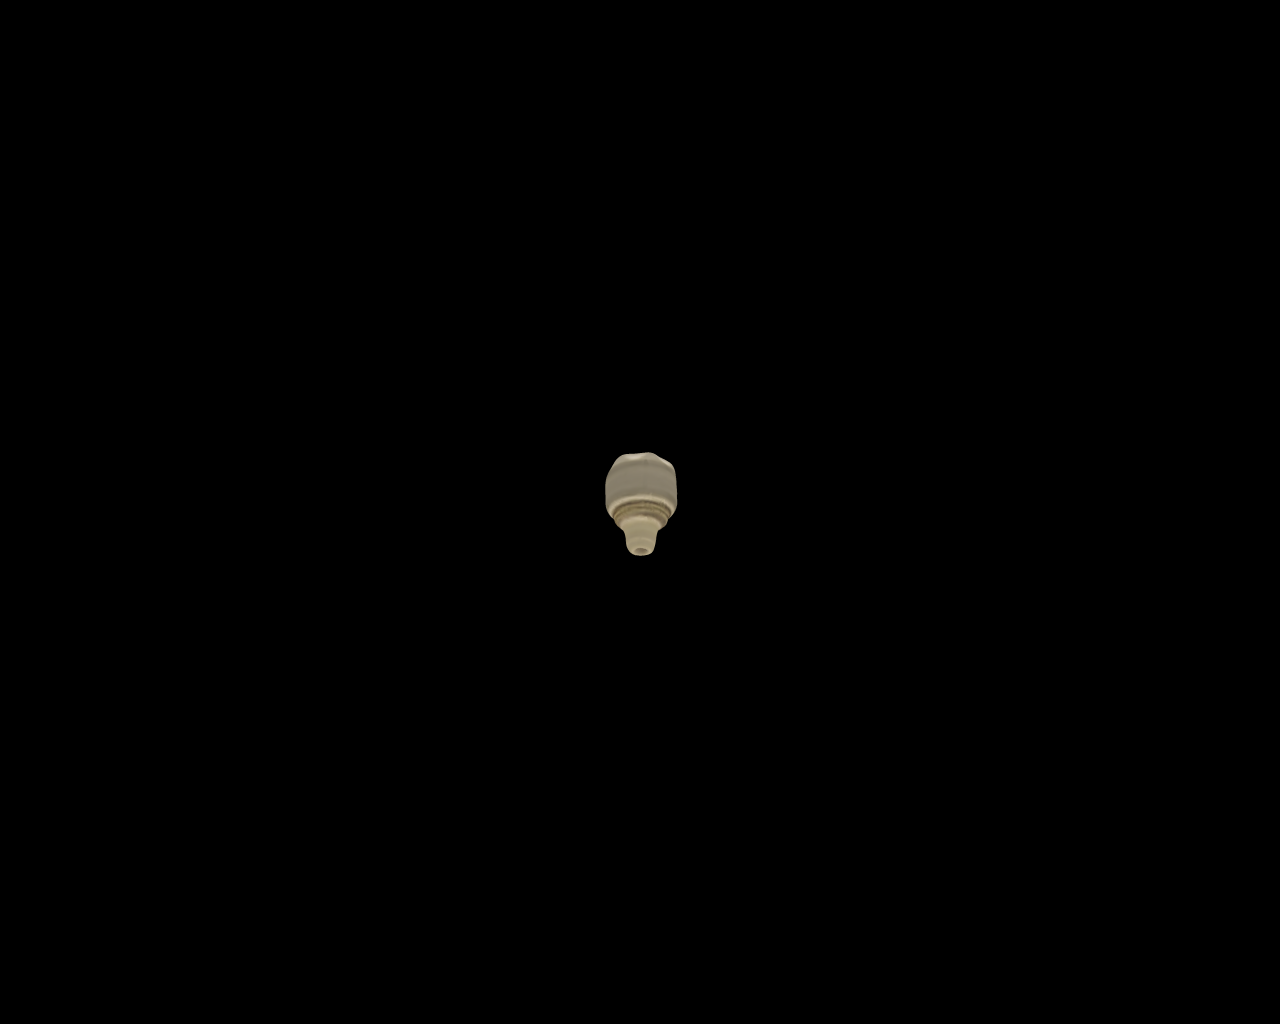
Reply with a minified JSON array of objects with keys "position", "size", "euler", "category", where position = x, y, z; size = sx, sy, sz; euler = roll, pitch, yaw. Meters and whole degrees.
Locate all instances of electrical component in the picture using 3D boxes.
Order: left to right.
[{"position":[0.001,-0.003,0.650],"size":[0.043,0.062,0.043],"euler":[0,-29,0],"category":"electrical component"}]
